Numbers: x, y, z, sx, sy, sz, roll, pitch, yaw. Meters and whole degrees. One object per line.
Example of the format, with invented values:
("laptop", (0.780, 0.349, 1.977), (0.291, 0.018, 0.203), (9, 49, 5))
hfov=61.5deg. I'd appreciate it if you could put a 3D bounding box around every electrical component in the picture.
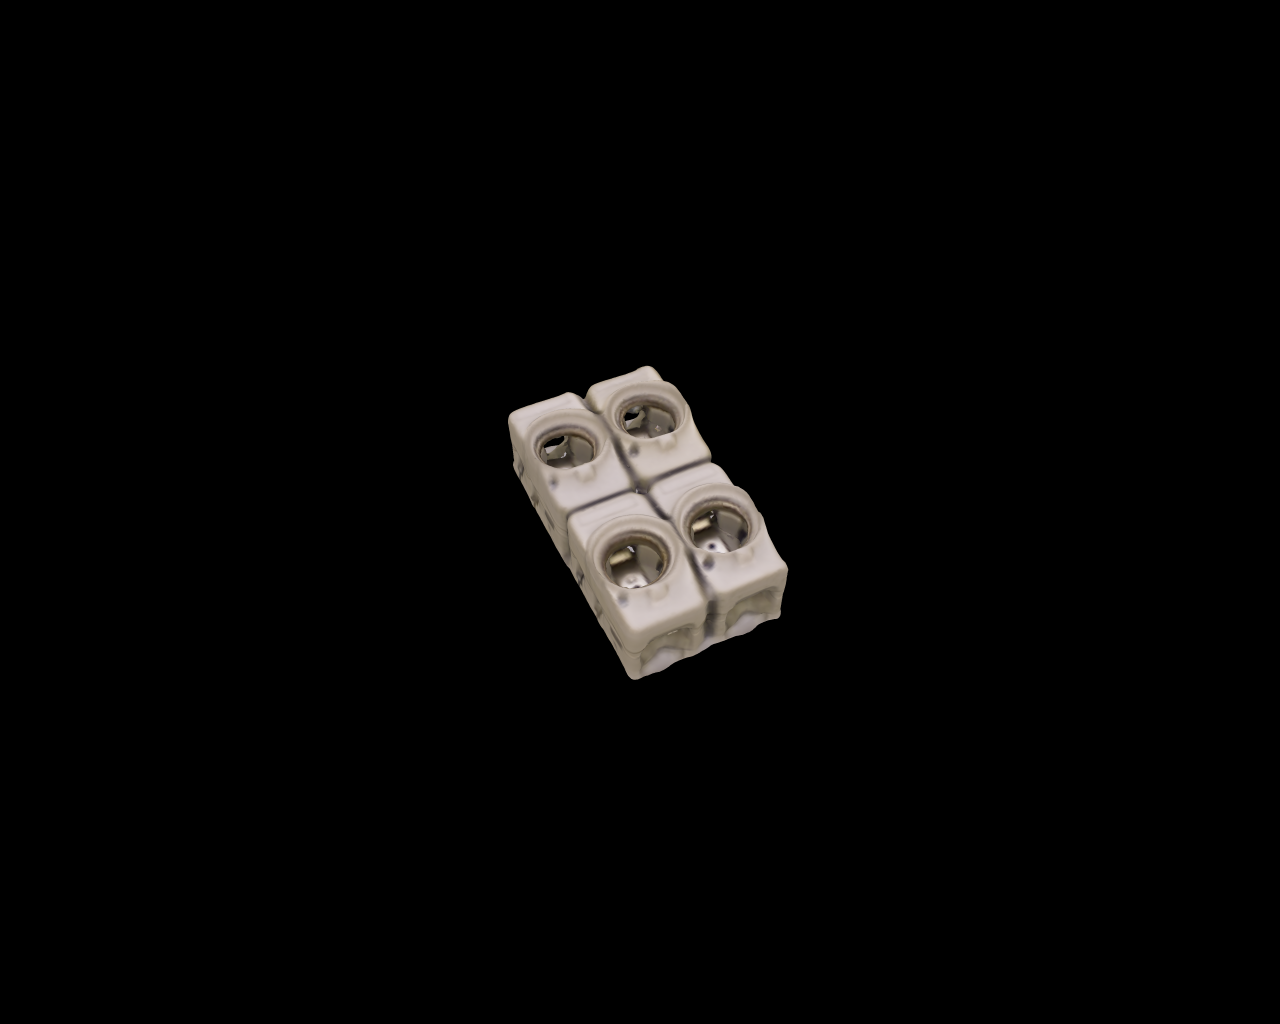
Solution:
("electrical component", (0.001, -0.003, 0.650), (0.105, 0.186, 0.060), (-21, -36, -16))
